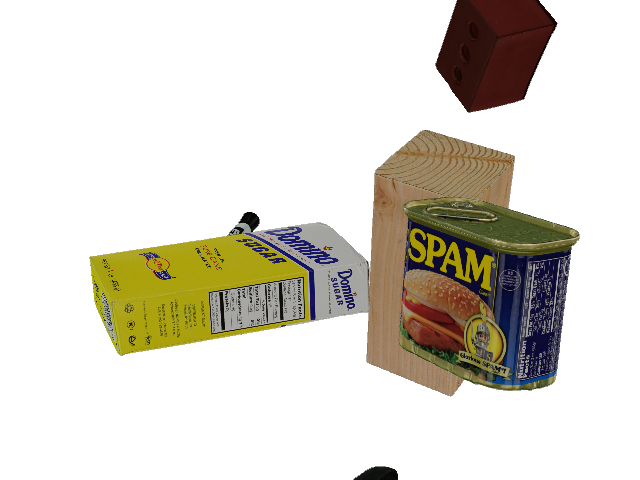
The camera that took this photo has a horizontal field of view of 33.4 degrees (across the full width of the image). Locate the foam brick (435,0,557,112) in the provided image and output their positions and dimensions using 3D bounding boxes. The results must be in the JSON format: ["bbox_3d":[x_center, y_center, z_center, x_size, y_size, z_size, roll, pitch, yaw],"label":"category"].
[{"bbox_3d":[0.123,-0.139,0.762,0.051,0.053,0.078,-18,-31,-22],"label":"foam brick"}]

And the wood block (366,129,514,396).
[{"bbox_3d":[0.102,0.021,0.937,0.091,0.206,0.090,20,39,26],"label":"wood block"}]

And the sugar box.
[{"bbox_3d":[-0.063,0.029,0.737,0.176,0.048,0.093,-12,23,-17],"label":"sugar box"}]

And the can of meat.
[{"bbox_3d":[0.089,0.028,0.591,0.057,0.084,0.102,-7,18,-34],"label":"can of meat"}]

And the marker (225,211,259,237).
[{"bbox_3d":[-0.086,0.002,1.046,0.020,0.020,0.121,0,25,18],"label":"marker"}]

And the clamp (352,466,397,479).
[{"bbox_3d":[-0.033,0.201,0.634,0.210,0.036,0.164,-5,28,1],"label":"clamp"}]
